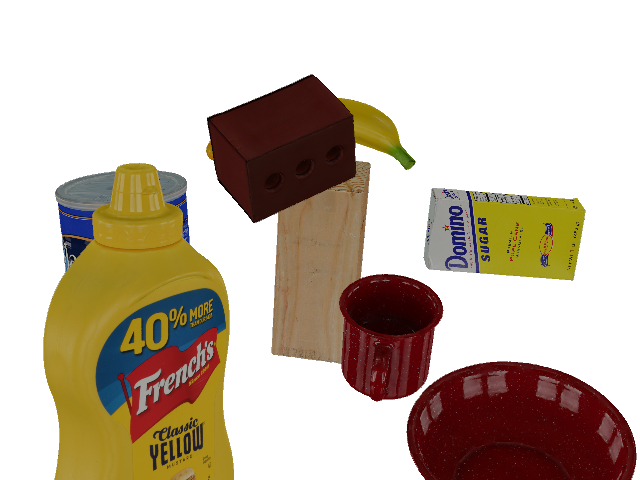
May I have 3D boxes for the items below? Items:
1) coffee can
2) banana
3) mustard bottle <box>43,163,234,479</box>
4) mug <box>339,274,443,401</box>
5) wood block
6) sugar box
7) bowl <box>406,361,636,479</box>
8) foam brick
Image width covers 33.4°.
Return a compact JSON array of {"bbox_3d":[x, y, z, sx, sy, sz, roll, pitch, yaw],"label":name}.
[{"bbox_3d":[-0.154,0.023,0.859,0.103,0.140,0.103,-2,17,0],"label":"coffee can"},{"bbox_3d":[-0.009,-0.100,0.963,0.197,0.069,0.037,0,-42,-19],"label":"banana"},{"bbox_3d":[-0.084,0.059,0.505,0.058,0.192,0.096,15,21,40],"label":"mustard bottle"},{"bbox_3d":[0.060,0.097,0.964,0.093,0.081,0.117,6,35,5],"label":"mug"},{"bbox_3d":[0.000,0.020,1.171,0.090,0.206,0.090,7,25,5],"label":"wood block"},{"bbox_3d":[0.214,-0.007,1.256,0.176,0.093,0.048,3,22,-2],"label":"sugar box"},{"bbox_3d":[0.142,0.160,0.775,0.162,0.055,0.162,-1,35,0],"label":"bowl"},{"bbox_3d":[-0.023,-0.057,0.661,0.078,0.053,0.051,-26,48,-20],"label":"foam brick"}]
